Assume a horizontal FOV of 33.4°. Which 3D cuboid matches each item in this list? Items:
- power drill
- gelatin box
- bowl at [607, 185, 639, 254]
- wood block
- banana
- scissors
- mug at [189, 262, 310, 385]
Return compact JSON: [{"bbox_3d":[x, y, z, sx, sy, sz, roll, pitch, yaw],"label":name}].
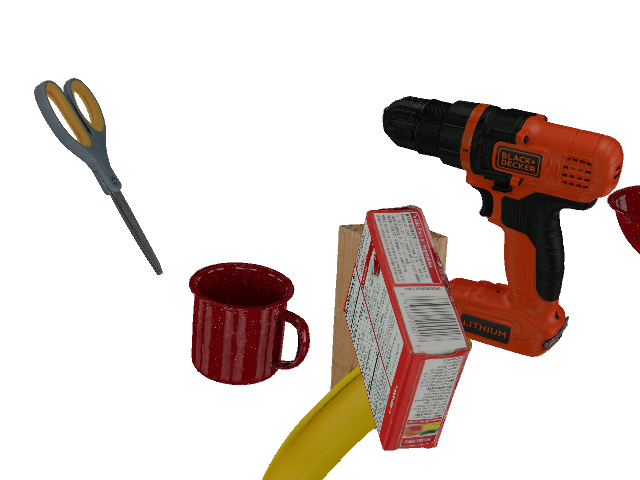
[{"bbox_3d":[0.128,-0.013,0.820,0.185,0.188,0.057,17,34,27],"label":"power drill"},{"bbox_3d":[0.038,0.040,0.494,0.030,0.089,0.073,-3,-44,-13],"label":"gelatin box"},{"bbox_3d":[0.359,-0.010,1.034,0.162,0.055,0.162,0,18,0],"label":"bowl"},{"bbox_3d":[0.072,0.090,1.168,0.090,0.206,0.091,-3,13,-27],"label":"wood block"},{"bbox_3d":[0.025,0.121,0.719,0.037,0.197,0.069,46,-7,43],"label":"banana"},{"bbox_3d":[-0.195,-0.069,0.989,0.016,0.201,0.096,-23,28,19],"label":"scissors"},{"bbox_3d":[-0.062,0.078,0.949,0.117,0.081,0.093,16,25,21],"label":"mug"}]
